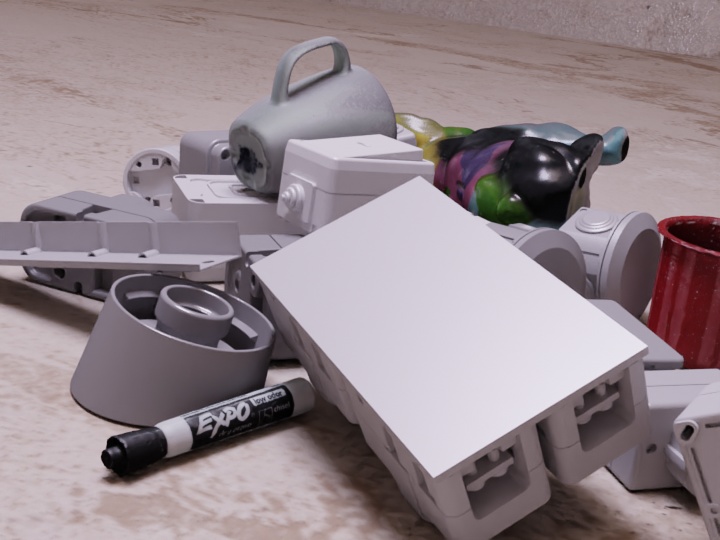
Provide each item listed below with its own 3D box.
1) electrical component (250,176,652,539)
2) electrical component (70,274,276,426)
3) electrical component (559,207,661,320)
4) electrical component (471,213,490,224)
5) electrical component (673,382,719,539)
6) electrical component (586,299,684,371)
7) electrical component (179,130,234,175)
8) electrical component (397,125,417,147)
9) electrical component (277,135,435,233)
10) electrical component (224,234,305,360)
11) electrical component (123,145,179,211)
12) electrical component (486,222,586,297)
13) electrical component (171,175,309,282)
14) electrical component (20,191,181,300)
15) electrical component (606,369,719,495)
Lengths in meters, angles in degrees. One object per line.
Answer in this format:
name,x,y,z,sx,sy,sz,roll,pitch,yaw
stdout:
electrical component,0.038,0.037,0.517,0.105,0.060,0.186,-29,38,-14
electrical component,-0.096,0.044,0.572,0.099,0.064,0.099,19,16,-6
electrical component,0.170,-0.003,0.737,0.051,0.080,0.080,14,20,38
electrical component,0.055,-0.008,0.743,0.054,0.059,0.095,-6,22,-30
electrical component,0.181,0.092,0.447,0.062,0.096,0.061,-17,3,36
electrical component,0.116,0.054,0.597,0.100,0.048,0.099,1,19,-14
electrical component,-0.082,-0.070,0.856,0.113,0.078,0.057,-8,20,-36
electrical component,0.012,-0.076,0.873,0.048,0.099,0.100,-14,24,-16
electrical component,-0.008,-0.055,0.694,0.096,0.061,0.062,-1,18,-34
electrical component,-0.042,0.015,0.654,0.059,0.053,0.095,-2,20,-22
electrical component,-0.159,-0.075,0.882,0.055,0.055,0.047,9,15,9
electrical component,0.100,0.010,0.676,0.080,0.080,0.051,-8,18,-37
electrical component,-0.076,-0.031,0.771,0.113,0.057,0.078,-1,20,-20
electrical component,-0.166,-0.017,0.708,0.095,0.053,0.059,13,20,20
electrical component,0.163,0.085,0.522,0.066,0.047,0.076,0,20,-17
